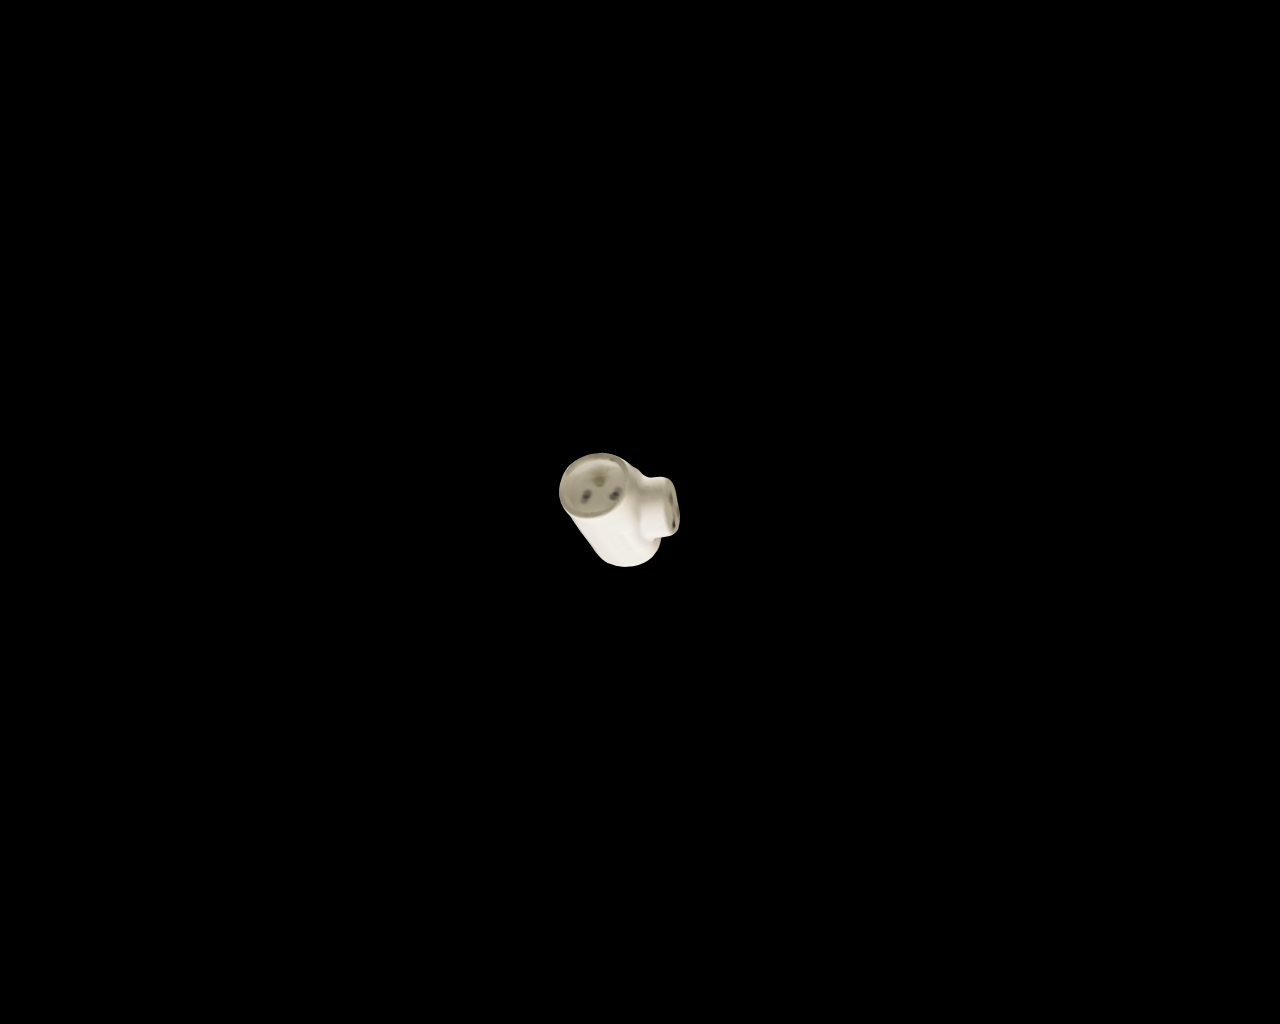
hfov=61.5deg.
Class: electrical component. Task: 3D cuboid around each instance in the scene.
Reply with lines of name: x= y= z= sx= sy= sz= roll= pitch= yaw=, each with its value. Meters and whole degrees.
electrical component: x=0.001 y=-0.003 z=0.650 sx=0.079 sy=0.043 sz=0.077 roll=-7 pitch=-27 yaw=14
